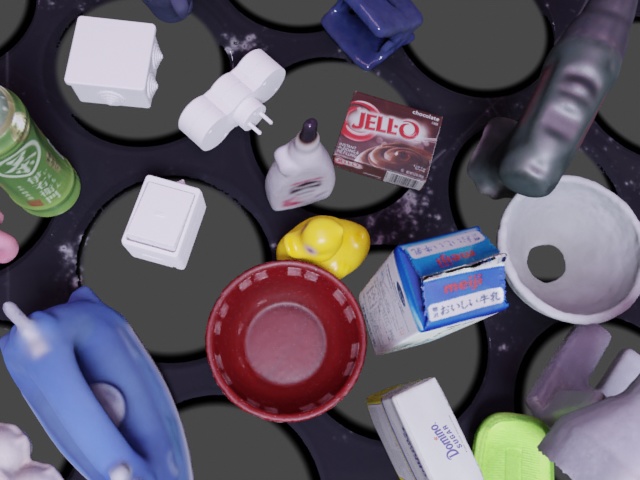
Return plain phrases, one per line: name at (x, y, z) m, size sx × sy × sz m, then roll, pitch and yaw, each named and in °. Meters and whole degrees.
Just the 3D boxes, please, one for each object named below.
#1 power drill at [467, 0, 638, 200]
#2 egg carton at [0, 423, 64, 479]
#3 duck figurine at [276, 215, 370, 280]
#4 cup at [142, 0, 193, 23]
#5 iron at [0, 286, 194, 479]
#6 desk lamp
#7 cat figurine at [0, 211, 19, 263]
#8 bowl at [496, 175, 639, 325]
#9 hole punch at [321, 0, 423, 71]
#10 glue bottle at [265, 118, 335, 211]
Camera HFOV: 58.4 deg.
power drill at (0.238, -0.135, 0.611) m, size 0.075 × 0.208 × 0.230 m, roll 26°, pitch 73°, yaw 3°
egg carton at (-0.312, 0.247, 0.516) m, size 0.107 × 0.069 × 0.150 m, roll 44°, pitch 74°, yaw 8°
duck figurine at (0.006, 0.002, 0.612) m, size 0.104 × 0.086 × 0.077 m, roll -11°, pitch 75°, yaw -8°
cup at (-0.176, -0.294, 0.677) m, size 0.092 × 0.095 × 0.117 m, roll -22°, pitch 77°, yaw -11°
iron at (-0.196, 0.160, 0.516) m, size 0.119 × 0.141 × 0.258 m, roll -36°, pitch 80°, yaw -14°
desk lamp at (0.276, 0.158, 0.525) m, size 0.118 × 0.213 × 0.203 m, roll 37°, pitch 74°, yaw 6°
cat figurine at (-0.380, 0.005, 0.556) m, size 0.128 × 0.117 × 0.067 m, roll -36°, pitch 80°, yaw -14°
bowl at (0.267, 0.016, 0.639) m, size 0.167 × 0.074 × 0.167 m, roll 2°, pitch 73°, yaw -5°
hole punch at (0.065, -0.285, 0.700) m, size 0.101 × 0.091 × 0.108 m, roll -38°, pitch 80°, yaw -15°
glue bottle at (-0.017, -0.079, 0.588) m, size 0.078 × 0.173 × 0.037 m, roll -20°, pitch 76°, yaw -11°
